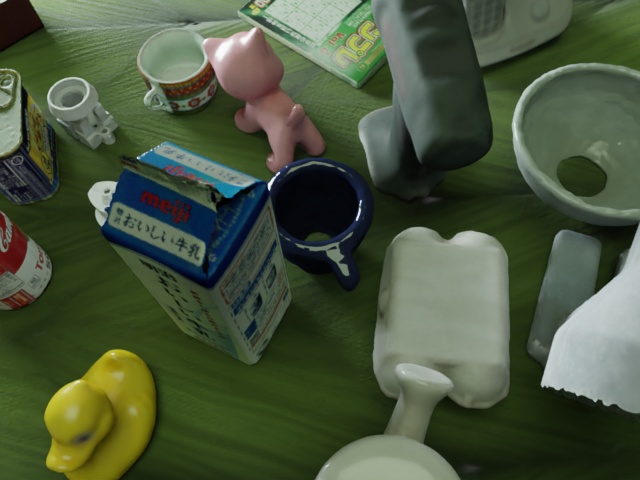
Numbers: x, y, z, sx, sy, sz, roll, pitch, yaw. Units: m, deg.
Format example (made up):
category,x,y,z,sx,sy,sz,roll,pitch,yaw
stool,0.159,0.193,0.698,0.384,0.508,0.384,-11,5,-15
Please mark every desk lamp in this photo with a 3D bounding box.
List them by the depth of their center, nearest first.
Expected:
category,x,y,z,sx,sy,sz,roll,pitch,yaw
desk lamp,0.216,0.047,0.390,0.117,0.214,0.203,18,66,11

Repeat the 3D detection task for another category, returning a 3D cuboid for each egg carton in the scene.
category,x,y,z,sx,sy,sz,roll,pitch,yaw
egg carton,0.099,0.060,0.468,0.107,0.069,0.150,5,64,5

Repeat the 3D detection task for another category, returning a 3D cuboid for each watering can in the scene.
category,x,y,z,sx,sy,sz,roll,pitch,yaw
watering can,0.041,0.164,0.350,0.101,0.194,0.173,-5,64,0

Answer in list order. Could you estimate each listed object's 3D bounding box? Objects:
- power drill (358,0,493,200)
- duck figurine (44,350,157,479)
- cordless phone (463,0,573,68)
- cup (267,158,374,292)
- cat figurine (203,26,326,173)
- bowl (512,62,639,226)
category,x,y,z,sx,sy,sz,roll,pitch,yaw
power drill,0.077,-0.140,0.489,0.075,0.208,0.229,-12,64,-3
duck figurine,-0.172,0.130,0.434,0.077,0.086,0.104,11,65,7
cordless phone,0.192,-0.272,0.563,0.148,0.185,0.094,-26,66,-10
cup,0.004,0.002,0.486,0.092,0.095,0.117,-22,65,-8
cat figurine,-0.053,-0.144,0.546,0.067,0.118,0.127,-36,68,-14
bowl,0.253,-0.076,0.526,0.167,0.075,0.167,-1,64,2
